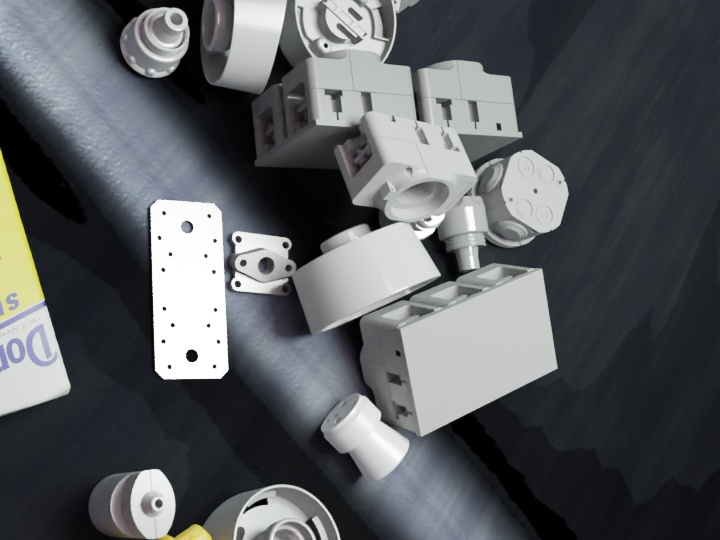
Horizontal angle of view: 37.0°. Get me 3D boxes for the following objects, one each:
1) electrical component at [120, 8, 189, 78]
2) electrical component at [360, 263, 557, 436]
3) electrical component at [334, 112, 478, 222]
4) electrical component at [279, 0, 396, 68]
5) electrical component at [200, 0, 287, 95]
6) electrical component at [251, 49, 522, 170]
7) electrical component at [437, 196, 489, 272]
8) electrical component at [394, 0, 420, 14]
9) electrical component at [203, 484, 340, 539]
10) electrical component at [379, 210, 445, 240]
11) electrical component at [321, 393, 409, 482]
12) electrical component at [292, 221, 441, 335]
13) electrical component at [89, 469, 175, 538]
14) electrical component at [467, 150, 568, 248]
[{"bbox_3d":[-0.147,-0.173,0.796,0.048,0.062,0.048,7,75,-29],"label":"electrical component"},{"bbox_3d":[0.079,0.060,0.867,0.150,0.062,0.089,-21,107,-32],"label":"electrical component"},{"bbox_3d":[0.035,-0.073,0.790,0.089,0.050,0.055,6,52,-38],"label":"electrical component"},{"bbox_3d":[-0.018,-0.202,0.875,0.099,0.064,0.099,3,84,-26],"label":"electrical component"},{"bbox_3d":[-0.084,-0.184,0.817,0.064,0.099,0.099,1,78,-24],"label":"electrical component"},{"bbox_3d":[0.020,-0.123,0.857,0.186,0.105,0.060,-1,79,-31],"label":"electrical component"},{"bbox_3d":[0.088,-0.030,0.912,0.043,0.043,0.062,-5,82,-31],"label":"electrical component"},{"bbox_3d":[0.028,-0.247,0.920,0.048,0.055,0.066,20,69,-25],"label":"electrical component"},{"bbox_3d":[-0.064,0.205,0.770,0.099,0.064,0.099,18,57,-31],"label":"electrical component"},{"bbox_3d":[0.046,-0.044,0.874,0.040,0.078,0.040,0,91,-23],"label":"electrical component"},{"bbox_3d":[0.003,0.128,0.825,0.055,0.045,0.045,47,60,-12],"label":"electrical component"},{"bbox_3d":[0.000,0.000,0.819,0.108,0.108,0.060,-22,84,-32],"label":"electrical component"},{"bbox_3d":[-0.146,0.155,0.709,0.043,0.081,0.043,7,75,-29],"label":"electrical component"},{"bbox_3d":[0.139,-0.063,0.945,0.080,0.051,0.080,7,75,-29],"label":"electrical component"}]
